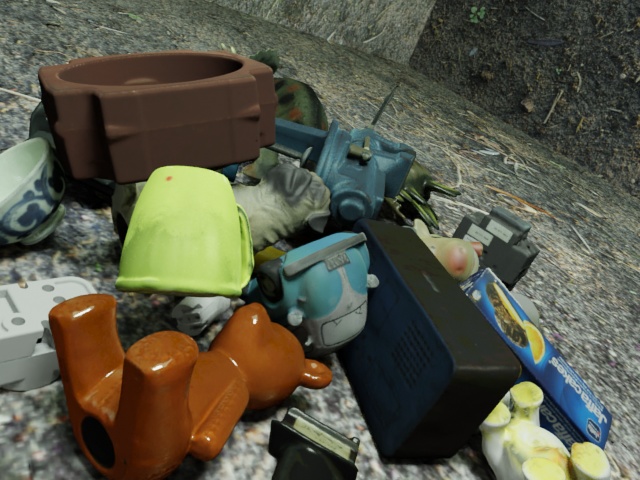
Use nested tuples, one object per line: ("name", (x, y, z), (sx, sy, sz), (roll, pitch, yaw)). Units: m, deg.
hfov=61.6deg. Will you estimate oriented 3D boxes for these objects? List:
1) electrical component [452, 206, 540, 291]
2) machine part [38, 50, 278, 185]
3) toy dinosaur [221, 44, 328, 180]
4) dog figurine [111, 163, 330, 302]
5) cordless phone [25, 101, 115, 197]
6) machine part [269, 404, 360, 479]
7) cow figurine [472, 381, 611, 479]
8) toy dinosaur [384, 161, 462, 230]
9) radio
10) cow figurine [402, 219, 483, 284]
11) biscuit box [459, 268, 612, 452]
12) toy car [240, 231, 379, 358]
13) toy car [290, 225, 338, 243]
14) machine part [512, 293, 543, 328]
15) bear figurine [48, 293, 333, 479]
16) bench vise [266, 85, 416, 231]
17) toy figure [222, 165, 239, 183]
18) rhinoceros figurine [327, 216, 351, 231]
("electrical component", (0.256, 0.020, 0.807), (0.115, 0.134, 0.058), (39, 30, 25))
("machine part", (-0.158, -0.128, 0.530), (0.201, 0.087, 0.202), (-15, 30, -26))
("toy dinosaur", (-0.063, -0.193, 0.850), (0.131, 0.192, 0.405), (-2, 26, -43))
("dog figurine", (-0.104, -0.027, 0.564), (0.190, 0.121, 0.173), (-21, 33, -36))
("cordless phone", (-0.254, -0.153, 0.651), (0.147, 0.184, 0.088), (25, -10, -2))
("machine part", (-0.013, 0.180, 0.392), (0.084, 0.039, 0.139), (32, 24, -1))
("cow figurine", (0.176, 0.184, 0.489), (0.068, 0.098, 0.167), (-15, 28, -13))
("toy dinosaur", (0.147, -0.103, 0.966), (0.199, 0.105, 0.471), (32, 22, 14))
("radio", (0.079, 0.089, 0.530), (0.073, 0.131, 0.230), (12, 28, -24))
("cow figurine", (0.138, 0.024, 0.691), (0.127, 0.085, 0.195), (9, -3, -12))
("biscuit box", (0.207, 0.130, 0.555), (0.202, 0.063, 0.059), (50, 46, 5))
("toy car", (-0.010, 0.062, 0.520), (0.109, 0.161, 0.103), (-20, 80, -33))
("toy car", (-0.001, -0.002, 0.728), (0.202, 0.053, 0.089), (34, 7, 18))
("machine part", (0.188, 0.102, 0.662), (0.243, 0.079, 0.079), (3, 32, -34))
("bear figurine", (-0.079, 0.090, 0.405), (0.120, 0.131, 0.196), (19, 26, 35))
("bench vise", (-0.002, -0.111, 0.669), (0.241, 0.128, 0.224), (19, 46, -3))
("toy figure", (-0.195, -0.125, 0.785), (0.154, 0.064, 0.058), (16, 5, -6))
("rhinoceros figurine", (0.027, -0.094, 0.862), (0.073, 0.112, 0.190), (11, 33, -18))
